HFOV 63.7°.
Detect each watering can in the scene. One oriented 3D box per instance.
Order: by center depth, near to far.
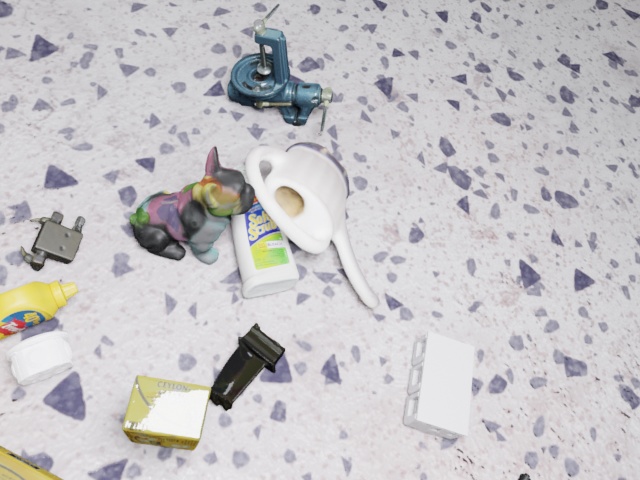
[{"bbox_3d":[0.003,-0.047,0.941,0.344,0.102,0.229,46,35,-16],"label":"watering can"}]
